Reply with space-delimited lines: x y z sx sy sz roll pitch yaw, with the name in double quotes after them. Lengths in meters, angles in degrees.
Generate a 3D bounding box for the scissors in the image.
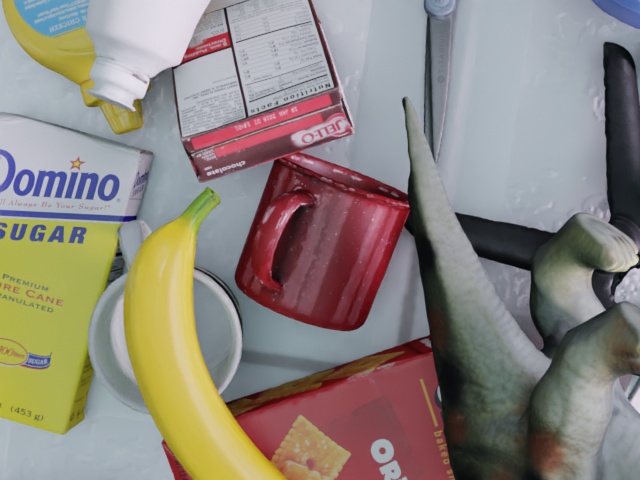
0.055 -0.155 0.635 0.096 0.016 0.202 18 94 3 "scissors"

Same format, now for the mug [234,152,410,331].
-0.004 0.001 0.601 0.093 0.117 0.081 24 100 21 "mug"

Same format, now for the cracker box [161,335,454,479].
0.035 0.154 0.628 0.214 0.072 0.164 -18 93 3 "cracker box"

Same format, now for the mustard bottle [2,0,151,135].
-0.140 -0.156 0.623 0.096 0.058 0.191 -17 93 -5 "mustard bottle"

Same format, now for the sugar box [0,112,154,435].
-0.169 0.019 0.643 0.093 0.048 0.176 15 95 2 "sugar box"

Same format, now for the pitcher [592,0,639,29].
0.253 -0.172 0.567 0.243 0.145 0.149 17 111 -1 "pitcher"

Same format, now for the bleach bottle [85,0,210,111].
-0.066 -0.190 0.580 0.068 0.102 0.251 20 87 12 "bleach bottle"

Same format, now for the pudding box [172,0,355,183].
-0.036 -0.091 0.600 0.090 0.113 0.039 -17 137 4 "pudding box"

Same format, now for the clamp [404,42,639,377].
0.168 -0.004 0.595 0.164 0.036 0.210 -46 64 4 "clamp"

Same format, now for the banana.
-0.061 0.075 0.565 0.069 0.037 0.198 -16 94 4 "banana"
